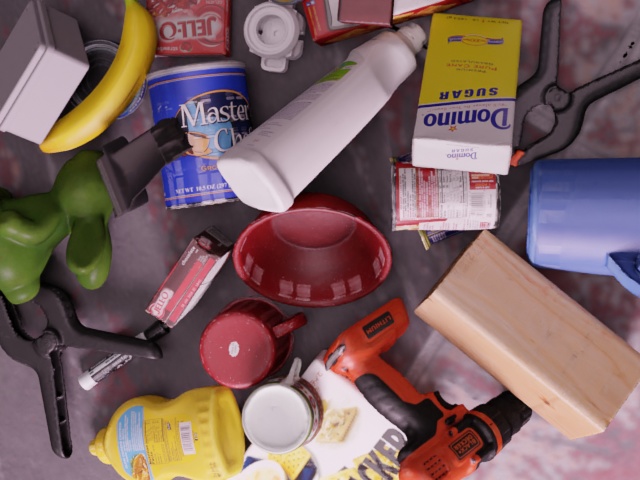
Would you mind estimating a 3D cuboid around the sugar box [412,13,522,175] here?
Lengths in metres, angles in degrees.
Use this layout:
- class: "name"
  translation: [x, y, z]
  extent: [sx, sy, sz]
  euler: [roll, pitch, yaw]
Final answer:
- class: "sugar box"
  translation: [0.144, -0.145, 1.036]
  extent: [0.093, 0.048, 0.176]
  euler: [5, 51, 8]

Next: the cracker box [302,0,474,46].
- class: "cracker box"
  translation: [0.076, -0.305, 1.074]
  extent: [0.214, 0.072, 0.164]
  euler: [-15, 93, 8]

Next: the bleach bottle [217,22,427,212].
- class: "bleach bottle"
  translation: [0.017, -0.132, 1.052]
  extent: [0.250, 0.103, 0.068]
  euler: [-43, 113, -18]

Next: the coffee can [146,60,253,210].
- class: "coffee can"
  translation: [-0.118, -0.107, 1.102]
  extent: [0.103, 0.102, 0.140]
  euler: [-7, 93, 9]

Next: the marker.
- class: "marker"
  translation: [-0.214, 0.125, 1.175]
  extent: [0.121, 0.020, 0.020]
  euler: [-35, 89, 9]

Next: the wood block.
- class: "wood block"
  translation: [0.207, 0.096, 1.060]
  extent: [0.206, 0.091, 0.090]
  euler: [40, 73, 4]

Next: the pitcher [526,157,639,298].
- class: "pitcher"
  translation: [0.323, -0.013, 1.024]
  extent: [0.243, 0.149, 0.145]
  euler: [3, 95, 12]

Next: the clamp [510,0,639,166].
- class: "clamp"
  translation: [0.250, -0.144, 1.075]
  extent: [0.120, 0.039, 0.171]
  euler: [27, 104, 11]

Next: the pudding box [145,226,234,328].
- class: "pudding box"
  translation: [-0.133, 0.037, 1.109]
  extent: [0.039, 0.113, 0.090]
  euler: [36, 98, 1]

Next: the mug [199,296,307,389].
- class: "mug"
  translation: [-0.068, 0.105, 1.120]
  extent: [0.117, 0.081, 0.093]
  euler: [-21, 91, 9]

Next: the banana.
- class: "banana"
  translation: [-0.221, -0.164, 1.113]
  extent: [0.070, 0.037, 0.198]
  euler: [34, 97, 23]

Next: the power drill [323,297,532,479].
- class: "power drill"
  translation: [0.109, 0.151, 1.079]
  extent: [0.188, 0.184, 0.057]
  euler: [49, 140, 16]

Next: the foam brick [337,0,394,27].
- class: "foam brick"
  translation: [0.047, -0.245, 1.020]
  extent: [0.051, 0.053, 0.078]
  euler: [5, 100, 6]

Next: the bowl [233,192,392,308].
- class: "bowl"
  translation: [-0.007, 0.001, 1.092]
  extent: [0.162, 0.162, 0.055]
  euler: [-6, 49, 9]

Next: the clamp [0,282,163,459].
- class: "clamp"
  translation: [-0.281, 0.109, 1.165]
  extent: [0.164, 0.036, 0.210]
  euler: [-40, 79, 7]

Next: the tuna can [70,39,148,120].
- class: "tuna can"
  translation: [-0.231, -0.172, 1.149]
  extent: [0.086, 0.033, 0.086]
  euler: [1, 94, 9]

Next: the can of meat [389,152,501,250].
- class: "can of meat"
  translation: [0.128, -0.053, 1.092]
  extent: [0.084, 0.057, 0.102]
  euler: [-22, 91, 7]

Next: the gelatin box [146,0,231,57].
- class: "gelatin box"
  translation: [-0.139, -0.232, 1.132]
  extent: [0.089, 0.030, 0.073]
  euler: [2, 95, 9]

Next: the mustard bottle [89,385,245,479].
- class: "mustard bottle"
  translation: [-0.172, 0.213, 1.138]
  extent: [0.192, 0.058, 0.096]
  euler: [-13, 85, 31]

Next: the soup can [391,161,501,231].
- class: "soup can"
  translation: [0.120, -0.043, 1.030]
  extent: [0.102, 0.068, 0.068]
  euler: [-1, 94, 4]

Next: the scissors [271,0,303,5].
- class: "scissors"
  translation: [-0.083, -0.270, 1.088]
  extent: [0.202, 0.016, 0.096]
  euler: [-13, 95, 38]
